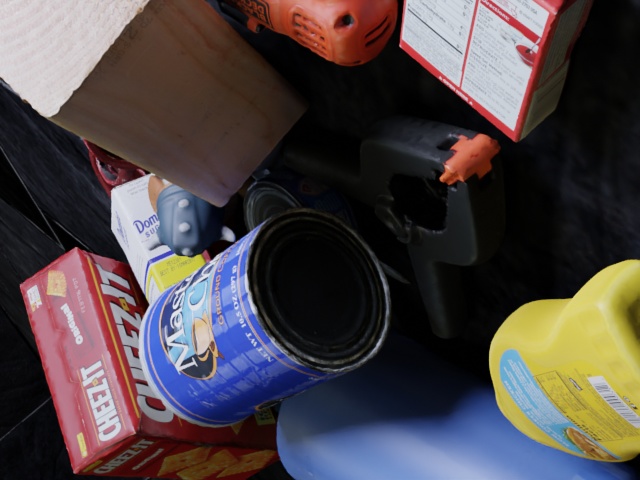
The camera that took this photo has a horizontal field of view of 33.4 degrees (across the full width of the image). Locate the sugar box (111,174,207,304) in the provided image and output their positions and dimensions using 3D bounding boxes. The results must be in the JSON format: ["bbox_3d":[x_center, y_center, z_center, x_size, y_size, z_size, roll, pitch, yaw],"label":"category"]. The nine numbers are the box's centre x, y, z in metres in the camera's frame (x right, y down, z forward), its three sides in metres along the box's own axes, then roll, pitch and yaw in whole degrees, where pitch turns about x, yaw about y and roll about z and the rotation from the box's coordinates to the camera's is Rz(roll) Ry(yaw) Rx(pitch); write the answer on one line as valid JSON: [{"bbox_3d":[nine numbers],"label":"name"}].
[{"bbox_3d":[-0.101,0.044,0.799,0.176,0.048,0.093,64,163,12],"label":"sugar box"}]

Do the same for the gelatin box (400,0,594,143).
[{"bbox_3d":[0.071,-0.093,0.438,0.073,0.030,0.089,43,159,20],"label":"gelatin box"}]

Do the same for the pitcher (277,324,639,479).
[{"bbox_3d":[0.098,0.160,0.707,0.149,0.145,0.243,15,-173,-46],"label":"pitcher"}]

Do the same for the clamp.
[{"bbox_3d":[0.045,-0.026,0.604,0.164,0.036,0.210,46,164,7],"label":"clamp"}]

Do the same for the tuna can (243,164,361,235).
[{"bbox_3d":[-0.014,-0.009,0.731,0.086,0.033,0.086,33,139,34],"label":"tuna can"}]

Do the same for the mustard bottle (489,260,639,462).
[{"bbox_3d":[0.139,0.072,0.552,0.096,0.058,0.192,44,160,0],"label":"mustard bottle"}]

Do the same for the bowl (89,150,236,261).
[{"bbox_3d":[-0.123,-0.035,0.910,0.162,0.055,0.162,40,160,18],"label":"bowl"}]

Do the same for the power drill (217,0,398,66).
[{"bbox_3d":[-0.046,-0.182,0.487,0.185,0.057,0.187,34,158,27],"label":"power drill"}]

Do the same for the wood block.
[{"bbox_3d":[-0.094,-0.096,0.577,0.091,0.090,0.206,42,-176,18],"label":"wood block"}]

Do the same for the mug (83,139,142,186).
[{"bbox_3d":[-0.153,-0.098,0.801,0.082,0.093,0.117,34,128,47],"label":"mug"}]

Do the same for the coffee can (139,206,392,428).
[{"bbox_3d":[-0.038,0.052,0.670,0.103,0.102,0.141,51,139,-6],"label":"coffee can"}]

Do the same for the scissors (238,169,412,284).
[{"bbox_3d":[-0.005,0.001,0.788,0.202,0.016,0.096,39,155,30],"label":"scissors"}]

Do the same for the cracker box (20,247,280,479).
[{"bbox_3d":[-0.128,0.108,0.873,0.213,0.072,0.164,26,-145,-57],"label":"cracker box"}]
